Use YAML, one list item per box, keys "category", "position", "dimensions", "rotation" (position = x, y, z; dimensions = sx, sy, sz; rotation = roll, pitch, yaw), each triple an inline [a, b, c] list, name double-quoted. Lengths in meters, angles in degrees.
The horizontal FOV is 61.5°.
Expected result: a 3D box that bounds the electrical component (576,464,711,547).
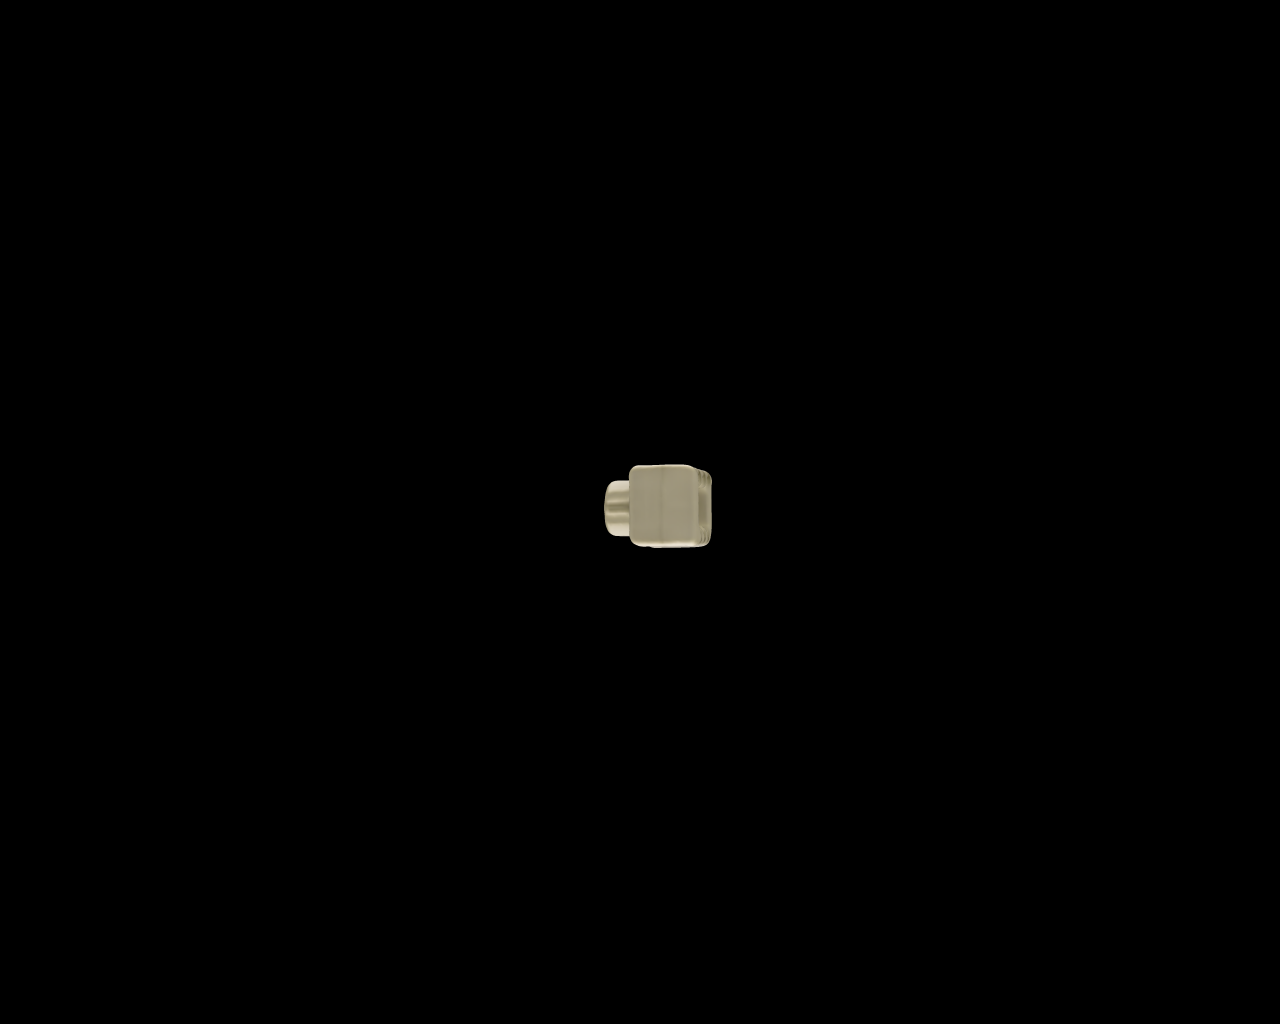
- category: "electrical component"
  position: [0.001, -0.003, 0.650]
  dimensions: [0.077, 0.047, 0.066]
  rotation: [0, -2, 11]
